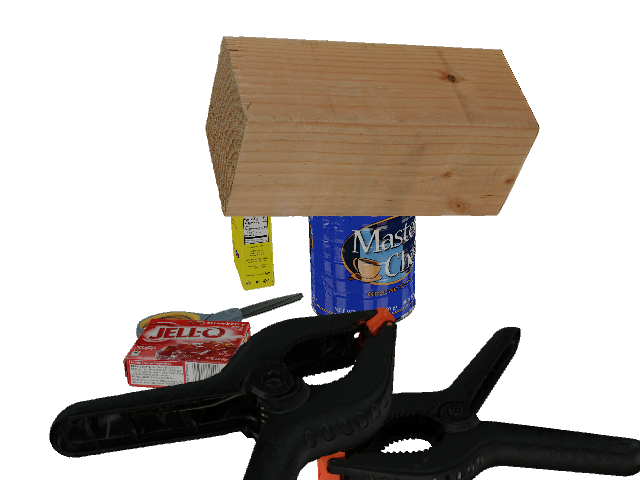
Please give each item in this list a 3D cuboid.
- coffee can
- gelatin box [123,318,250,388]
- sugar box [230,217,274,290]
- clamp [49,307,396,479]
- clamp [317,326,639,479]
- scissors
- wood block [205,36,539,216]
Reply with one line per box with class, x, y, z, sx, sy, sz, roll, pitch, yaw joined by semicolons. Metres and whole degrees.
coffee can;0.039;-0.003;1.009;0.103;0.140;0.103;-2;26;1
gelatin box;-0.108;0.092;0.878;0.089;0.030;0.073;2;22;9
sugar box;-0.089;-0.037;1.332;0.048;0.176;0.093;-9;24;-10
clamp;-0.019;0.083;0.475;0.171;0.039;0.120;-24;49;-30
clamp;0.093;0.124;0.735;0.209;0.036;0.165;-10;30;-13
scissors;-0.095;0.093;1.149;0.201;0.016;0.096;-6;31;-22
wood block;0.032;-0.078;0.746;0.205;0.091;0.090;0;-41;-17
